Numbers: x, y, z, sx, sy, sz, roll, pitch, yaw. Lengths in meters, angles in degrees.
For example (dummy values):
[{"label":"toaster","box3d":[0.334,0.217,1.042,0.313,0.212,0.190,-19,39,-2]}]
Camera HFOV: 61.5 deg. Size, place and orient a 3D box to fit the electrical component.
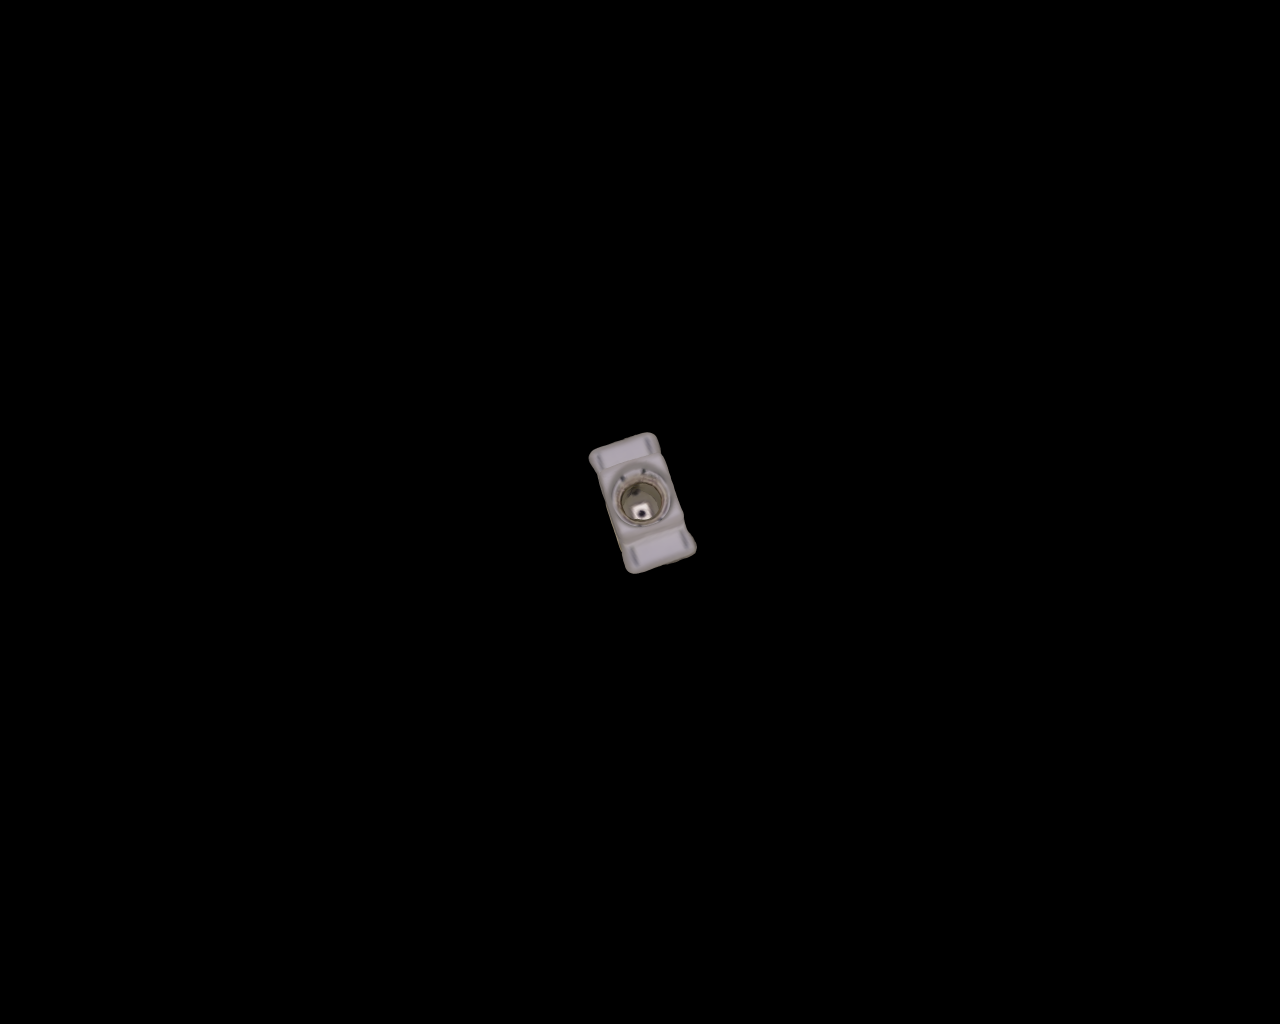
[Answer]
[{"label":"electrical component","box3d":[0.001,-0.003,0.650,0.042,0.081,0.063,-17,-15,-5]}]
